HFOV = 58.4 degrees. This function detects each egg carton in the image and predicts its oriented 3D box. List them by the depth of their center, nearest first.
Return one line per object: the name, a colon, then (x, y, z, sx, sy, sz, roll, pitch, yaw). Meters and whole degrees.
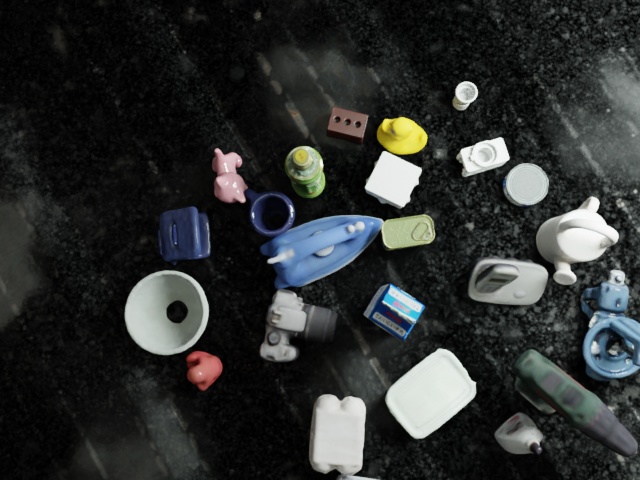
egg carton: (0.034, 0.382, 1.126, 0.107, 0.069, 0.150, 3, 84, 2)

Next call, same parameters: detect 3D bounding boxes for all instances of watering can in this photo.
watering can: (0.492, 0.001, 1.088, 0.101, 0.194, 0.173, 2, 84, 3)

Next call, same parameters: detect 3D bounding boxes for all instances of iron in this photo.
iron: (0.010, 0.004, 1.129, 0.258, 0.141, 0.118, -24, 84, -1)

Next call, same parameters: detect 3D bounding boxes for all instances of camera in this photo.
camera: (-0.040, 0.177, 1.134, 0.136, 0.101, 0.143, 11, 85, 3)

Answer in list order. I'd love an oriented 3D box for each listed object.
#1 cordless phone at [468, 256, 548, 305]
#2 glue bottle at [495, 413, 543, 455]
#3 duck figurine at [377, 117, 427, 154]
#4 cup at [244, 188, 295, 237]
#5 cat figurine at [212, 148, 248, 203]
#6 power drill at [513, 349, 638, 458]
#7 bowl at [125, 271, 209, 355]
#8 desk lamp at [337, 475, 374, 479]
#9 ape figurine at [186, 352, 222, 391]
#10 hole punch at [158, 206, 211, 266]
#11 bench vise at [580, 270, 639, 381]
cordless phone: (0.367, 0.076, 1.089, 0.147, 0.185, 0.094, 3, 84, 2)
glue bottle: (0.379, 0.370, 1.064, 0.078, 0.173, 0.037, -44, 84, -3)
duck figurine: (0.170, -0.221, 1.175, 0.104, 0.086, 0.077, 16, 85, 4)
cup: (-0.103, -0.056, 1.163, 0.117, 0.095, 0.092, 41, 87, 5)
cat figurine: (-0.188, -0.125, 1.161, 0.067, 0.118, 0.128, -18, 84, 0)
power drill: (0.445, 0.290, 1.053, 0.229, 0.208, 0.075, 40, 87, 5)
bowl: (-0.301, 0.147, 1.158, 0.167, 0.075, 0.167, 0, 84, 2)
desk lamp: (0.047, 0.504, 1.041, 0.203, 0.213, 0.118, 6, 84, 3)
ape figurine: (-0.237, 0.261, 1.136, 0.076, 0.092, 0.078, -4, 84, 2)
hole punch: (-0.281, -0.008, 1.165, 0.101, 0.091, 0.109, -7, 84, 1)
bench vise: (0.543, 0.164, 1.056, 0.121, 0.220, 0.207, -13, 84, 1)
